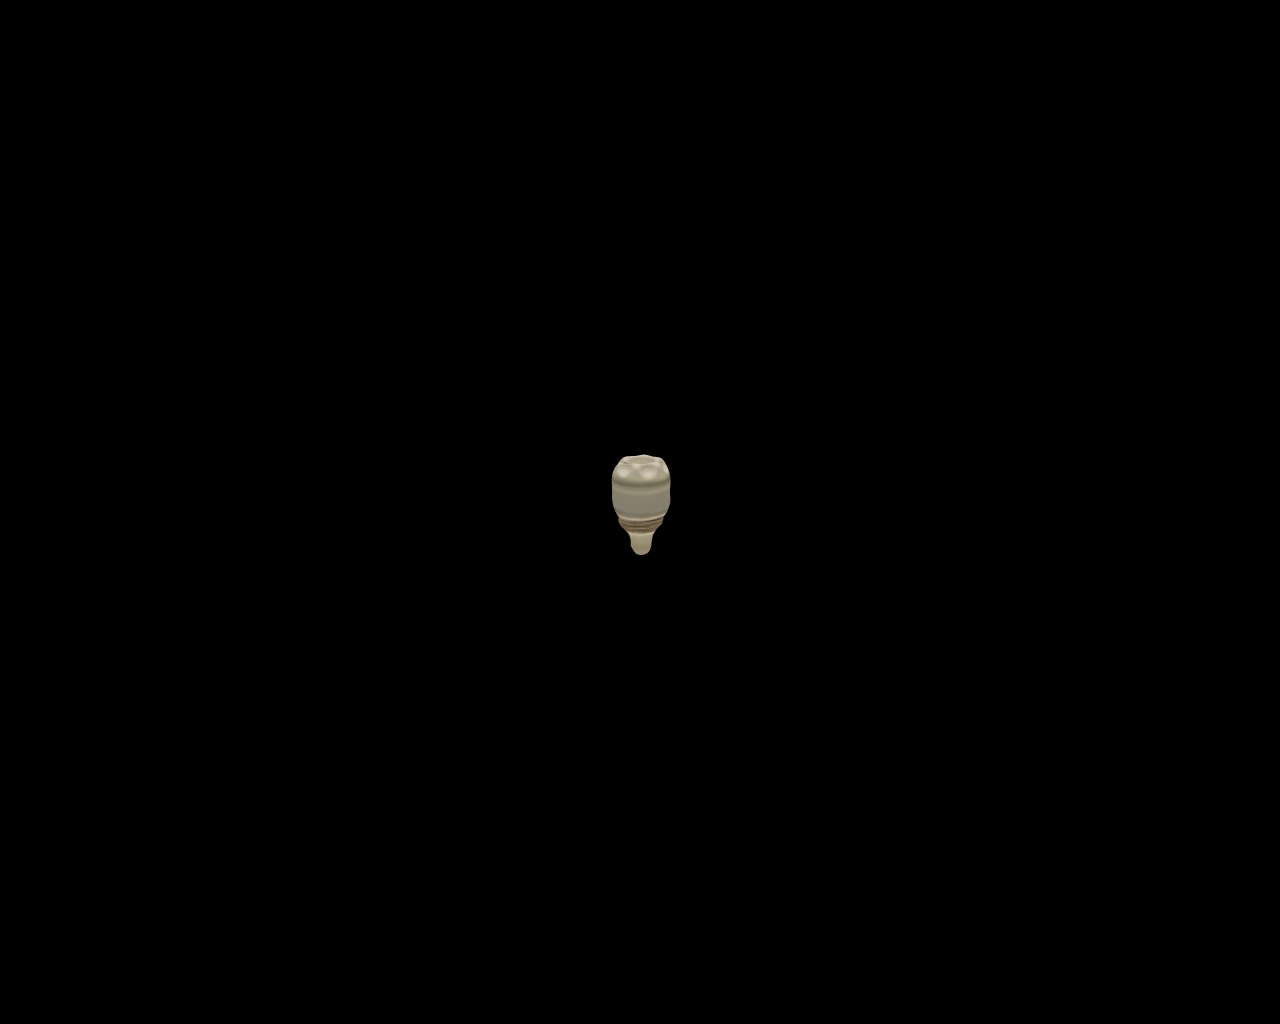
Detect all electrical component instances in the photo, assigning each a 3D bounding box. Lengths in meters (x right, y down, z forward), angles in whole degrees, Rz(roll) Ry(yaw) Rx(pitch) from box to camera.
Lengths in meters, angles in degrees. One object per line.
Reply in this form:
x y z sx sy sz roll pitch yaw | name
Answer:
0.001 -0.003 0.650 0.035 0.061 0.035 0 18 0 | electrical component
